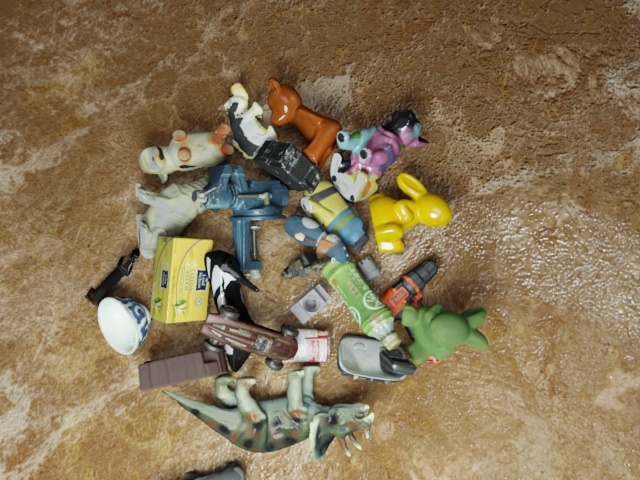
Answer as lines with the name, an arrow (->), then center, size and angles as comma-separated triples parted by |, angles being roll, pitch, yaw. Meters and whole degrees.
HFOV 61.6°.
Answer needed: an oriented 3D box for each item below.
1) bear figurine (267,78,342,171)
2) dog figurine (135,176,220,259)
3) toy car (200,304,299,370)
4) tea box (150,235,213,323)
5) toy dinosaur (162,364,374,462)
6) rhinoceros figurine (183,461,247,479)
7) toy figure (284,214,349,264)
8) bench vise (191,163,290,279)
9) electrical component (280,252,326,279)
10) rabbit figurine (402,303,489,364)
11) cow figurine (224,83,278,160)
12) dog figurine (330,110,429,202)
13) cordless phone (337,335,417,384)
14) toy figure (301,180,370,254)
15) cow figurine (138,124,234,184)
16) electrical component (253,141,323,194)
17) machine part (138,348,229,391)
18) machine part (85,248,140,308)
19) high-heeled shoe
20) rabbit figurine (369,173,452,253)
bear figurine -> -0.053, -0.256, 1.187 | 0.196, 0.120, 0.132 | 33, 82, 3
dog figurine -> -0.289, -0.050, 1.143 | 0.190, 0.121, 0.172 | -1, 114, -23
toy car -> -0.128, 0.188, 1.022 | 0.202, 0.053, 0.089 | 25, 98, -31
tea box -> -0.280, 0.077, 1.088 | 0.098, 0.068, 0.169 | 2, 93, -47
toy dinosaur -> -0.099, 0.357, 1.072 | 0.405, 0.131, 0.192 | -7, 81, -1
rhinoceros figurine -> -0.235, 0.490, 1.032 | 0.190, 0.112, 0.073 | -11, 83, -16
toy figure -> -0.003, -0.002, 1.127 | 0.155, 0.057, 0.064 | 28, 59, 18
bench vise -> -0.157, -0.036, 1.111 | 0.223, 0.129, 0.240 | -6, 95, -50
electrical component -> -0.032, 0.058, 1.144 | 0.078, 0.102, 0.045 | -39, 82, 14
rabbit figurine -> 0.247, 0.183, 1.047 | 0.159, 0.170, 0.121 | 0, 80, -2
cow figurine -> -0.171, -0.264, 1.204 | 0.098, 0.068, 0.167 | -32, 83, -5
dog figurine -> 0.141, -0.193, 1.202 | 0.219, 0.191, 0.109 | -22, 48, -35
cordless phone -> 0.111, 0.246, 1.075 | 0.147, 0.184, 0.088 | 10, 83, -4
toy figure -> 0.036, -0.052, 1.177 | 0.180, 0.082, 0.089 | 42, 60, 10
cow figurine -> -0.293, -0.184, 1.158 | 0.195, 0.127, 0.085 | -15, 82, -23
electrical component -> -0.074, -0.157, 1.155 | 0.114, 0.134, 0.058 | 42, 74, -35
machine part -> -0.265, 0.249, 1.045 | 0.179, 0.179, 0.056 | -10, 79, -8
machine part -> -0.424, 0.076, 1.114 | 0.139, 0.084, 0.039 | -47, 115, -3
high-heeled shoe -> -0.196, 0.146, 1.095 | 0.145, 0.086, 0.248 | 27, 116, 24
rabbit figurine -> 0.198, -0.058, 1.176 | 0.173, 0.121, 0.162 | -10, 57, 12
